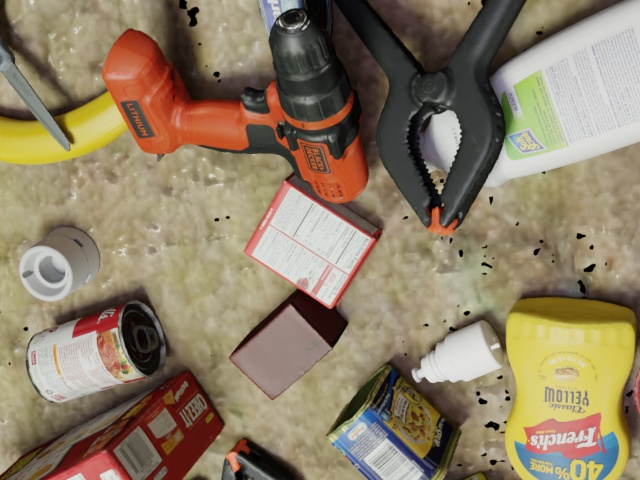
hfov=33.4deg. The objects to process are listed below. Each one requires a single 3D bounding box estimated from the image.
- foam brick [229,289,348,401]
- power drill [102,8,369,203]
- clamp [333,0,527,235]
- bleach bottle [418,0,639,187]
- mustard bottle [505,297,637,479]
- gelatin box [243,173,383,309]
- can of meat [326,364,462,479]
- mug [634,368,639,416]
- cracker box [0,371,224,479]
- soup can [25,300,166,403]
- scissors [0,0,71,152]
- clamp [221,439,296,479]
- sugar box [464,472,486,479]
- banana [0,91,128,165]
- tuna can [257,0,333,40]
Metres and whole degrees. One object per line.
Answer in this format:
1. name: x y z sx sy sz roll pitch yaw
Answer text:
1. foam brick: -0.025 0.083 0.880 0.053 0.051 0.078 47 114 -4
2. power drill: -0.061 -0.104 0.777 0.188 0.057 0.184 14 149 22
3. clamp: 0.074 -0.110 0.755 0.165 0.036 0.210 4 88 29
4. bleach bottle: 0.173 -0.106 0.756 0.251 0.068 0.102 -18 93 24
5. mustard bottle: 0.193 0.143 0.834 0.096 0.058 0.192 3 109 17
6. gelatin box: -0.006 0.001 0.859 0.089 0.030 0.073 33 112 4
7. can of meat: 0.059 0.156 0.854 0.084 0.102 0.057 44 113 1
8. mug: 0.274 0.106 0.786 0.093 0.081 0.117 22 112 8
9. cracker box: -0.206 0.210 0.912 0.214 0.164 0.072 -29 96 22
10. soup can: -0.194 0.098 0.924 0.102 0.068 0.068 -18 102 21
11. scissors: -0.255 -0.168 0.864 0.202 0.016 0.096 37 108 12
12. clamp: -0.048 0.264 0.953 0.120 0.039 0.171 -31 92 17
13. sugar box: 0.138 0.294 0.899 0.093 0.048 0.176 -27 101 7
14. banana: -0.223 -0.097 0.884 0.198 0.037 0.069 -1 108 16
15. tuna can: -0.018 -0.177 0.773 0.034 0.086 0.086 -6 106 16
